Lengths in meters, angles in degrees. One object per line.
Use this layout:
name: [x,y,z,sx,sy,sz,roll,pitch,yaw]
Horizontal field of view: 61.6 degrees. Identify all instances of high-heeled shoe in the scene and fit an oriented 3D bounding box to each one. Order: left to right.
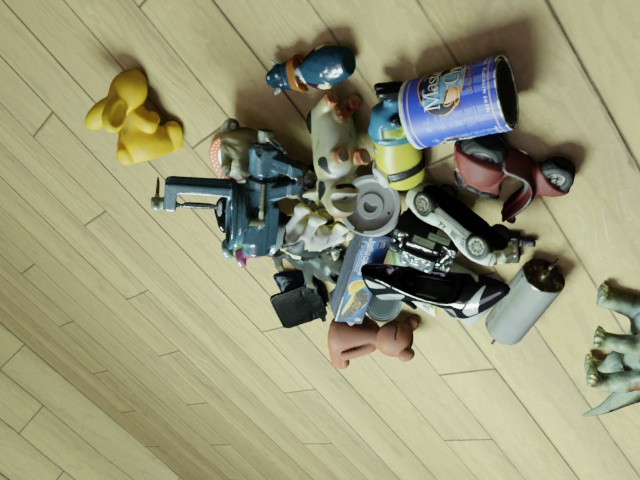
high-heeled shoe: [0.189,0.068,0.929,0.145,0.086,0.249,41,144,-23]

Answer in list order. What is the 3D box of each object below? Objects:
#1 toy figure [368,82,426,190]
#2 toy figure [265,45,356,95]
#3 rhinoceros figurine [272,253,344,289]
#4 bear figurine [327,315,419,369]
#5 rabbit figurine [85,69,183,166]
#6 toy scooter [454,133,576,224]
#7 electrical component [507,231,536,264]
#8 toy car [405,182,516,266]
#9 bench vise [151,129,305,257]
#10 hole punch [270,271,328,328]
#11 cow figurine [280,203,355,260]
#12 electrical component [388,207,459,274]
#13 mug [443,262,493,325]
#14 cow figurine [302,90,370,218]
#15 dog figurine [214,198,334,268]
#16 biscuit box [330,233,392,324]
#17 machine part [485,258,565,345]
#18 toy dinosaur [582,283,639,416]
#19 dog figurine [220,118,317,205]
toy figure: [0.123,-0.159,0.857,0.089,0.082,0.179,12,131,22]
toy figure: [-0.018,-0.267,0.856,0.155,0.064,0.057,-2,157,35]
rhinoceros figurine: [-0.009,0.038,1.137,0.190,0.073,0.112,23,127,14]
bear figurine: [0.120,0.222,1.196,0.196,0.120,0.131,3,148,12]
rabbit figurine: [-0.372,-0.241,1.050,0.122,0.162,0.173,14,119,37]
toy scooter: [0.283,-0.089,0.833,0.184,0.075,0.135,22,139,6]
electrical component: [0.328,0.014,0.939,0.094,0.021,0.063,3,131,28]
toy car: [0.227,-0.028,0.875,0.202,0.073,0.056,44,136,29]
bench vise: [-0.151,-0.077,0.880,0.241,0.129,0.223,2,123,-15]
hole punch: [-0.048,0.128,1.243,0.116,0.092,0.142,-16,122,6]
cow figurine: [0.000,-0.002,0.962,0.068,0.167,0.098,36,100,32]
electrical component: [0.185,-0.005,0.924,0.115,0.134,0.058,22,136,15]
mug: [0.265,0.100,1.022,0.107,0.081,0.109,47,143,5]
cow figurine: [0.020,-0.132,0.889,0.127,0.085,0.195,-22,76,58]
dog figurine: [-0.087,-0.034,1.077,0.219,0.191,0.108,-18,154,6]
biscuit box: [0.077,0.063,1.046,0.059,0.063,0.202,9,115,-15]
machine part: [0.366,0.114,0.969,0.079,0.079,0.243,24,137,10]
toy dinosaur: [0.560,0.196,0.907,0.192,0.131,0.404,8,139,26]
dog figurine: [-0.077,-0.145,0.983,0.191,0.121,0.172,-8,125,4]
